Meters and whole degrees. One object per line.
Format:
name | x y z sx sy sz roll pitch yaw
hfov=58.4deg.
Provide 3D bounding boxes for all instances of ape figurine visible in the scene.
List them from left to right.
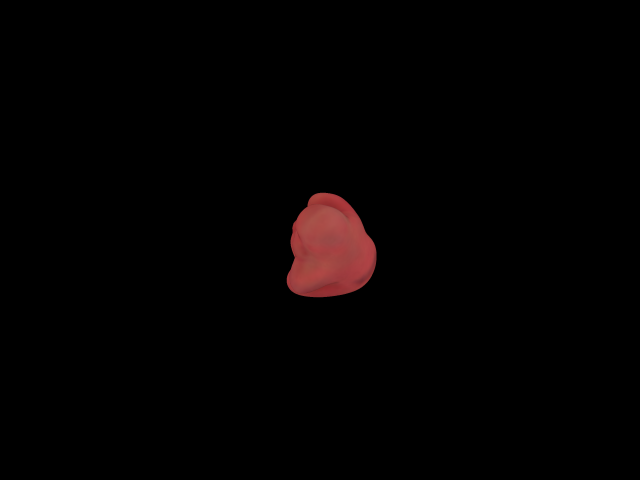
ape figurine | 0.004 0.001 0.400 0.076 0.092 0.078 33 74 11
